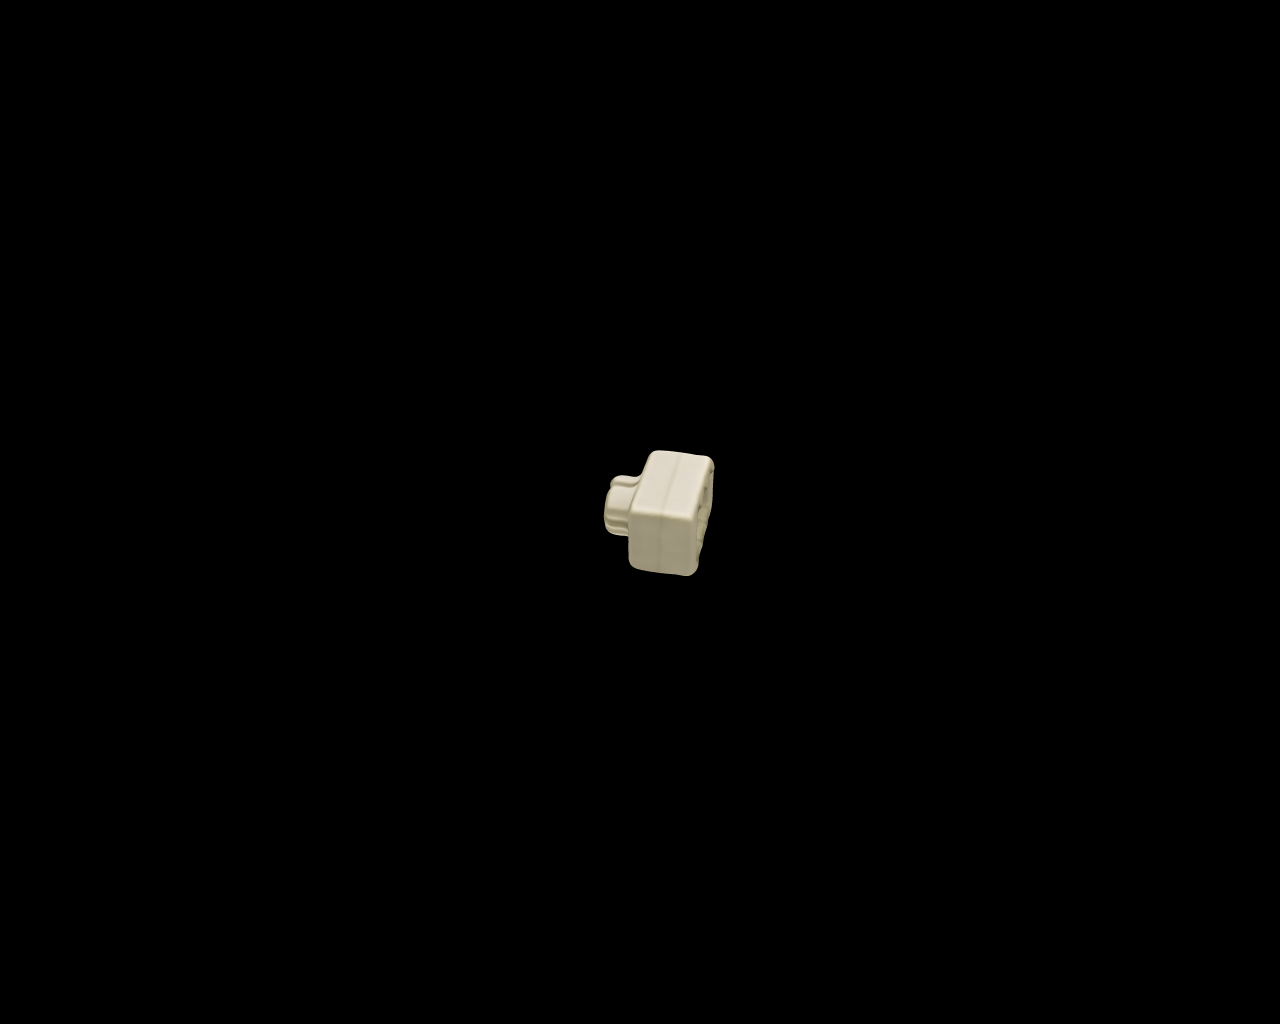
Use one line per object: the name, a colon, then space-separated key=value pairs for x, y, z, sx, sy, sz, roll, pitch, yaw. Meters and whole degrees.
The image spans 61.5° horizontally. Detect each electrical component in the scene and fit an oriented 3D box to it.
electrical component: x=0.001 y=-0.003 z=0.650 sx=0.077 sy=0.047 sz=0.066 roll=8 pitch=40 yaw=10
